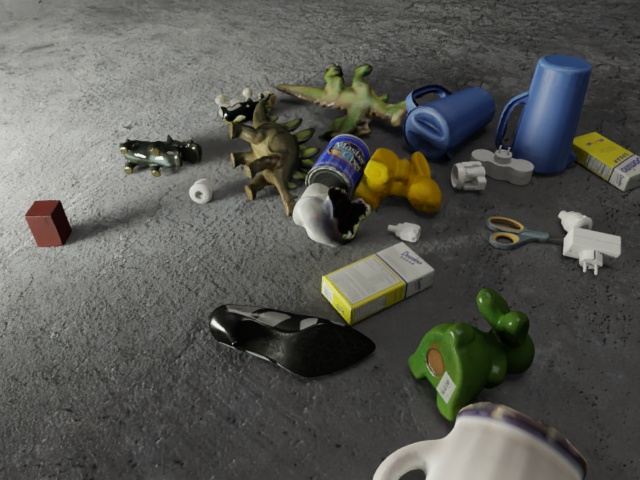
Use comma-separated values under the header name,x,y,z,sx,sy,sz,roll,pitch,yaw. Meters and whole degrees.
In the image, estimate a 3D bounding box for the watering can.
name,x,y,z,sx,sy,sz,roll,pitch,yaw
watering can,0.230,0.309,0.546,0.350,0.101,0.228,20,44,26

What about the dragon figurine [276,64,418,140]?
name,x,y,z,sx,sy,sz,roll,pitch,yaw
dragon figurine,0.055,-0.352,1.373,0.410,0.119,0.249,0,46,15

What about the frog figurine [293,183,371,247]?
name,x,y,z,sx,sy,sz,roll,pitch,yaw
frog figurine,0.003,-0.051,1.004,0.138,0.122,0.159,-2,5,-38
